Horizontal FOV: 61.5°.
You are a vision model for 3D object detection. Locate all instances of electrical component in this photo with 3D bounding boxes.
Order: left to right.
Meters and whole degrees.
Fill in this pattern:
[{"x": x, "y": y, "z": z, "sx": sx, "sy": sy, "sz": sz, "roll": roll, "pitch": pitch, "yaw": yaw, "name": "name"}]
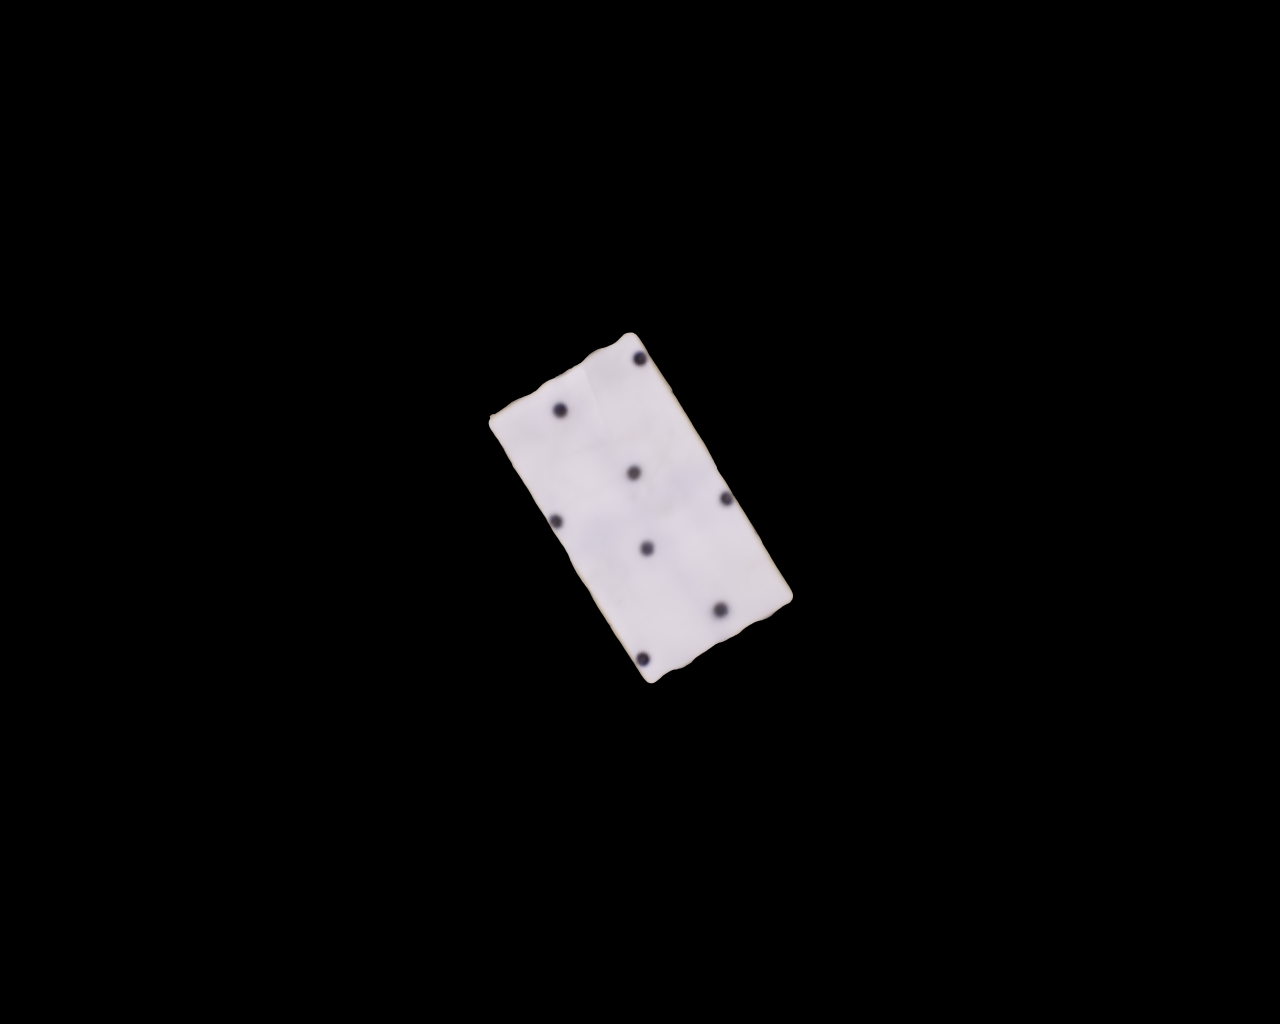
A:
[{"x": 0.001, "y": -0.003, "z": 0.650, "sx": 0.105, "sy": 0.186, "sz": 0.060, "roll": -32, "pitch": 4, "yaw": 2, "name": "electrical component"}]
